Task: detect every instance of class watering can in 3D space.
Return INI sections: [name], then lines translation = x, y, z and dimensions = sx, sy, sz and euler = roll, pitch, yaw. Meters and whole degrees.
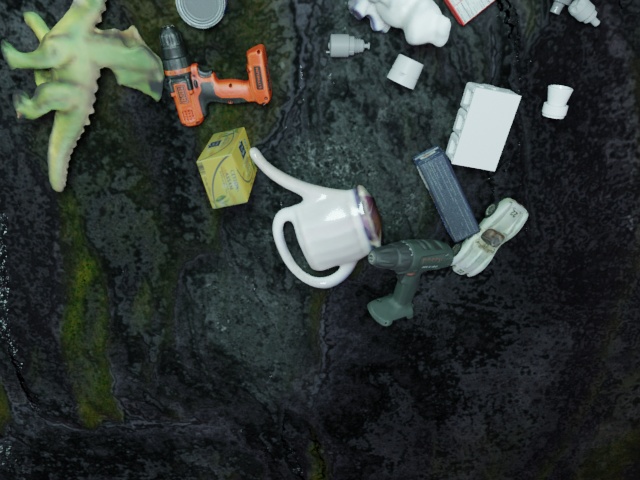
[watering can]
translation = 0.003, -0.053, 1.045
dimensions = 0.224, 0.341, 0.106
euler = -17, 26, 6

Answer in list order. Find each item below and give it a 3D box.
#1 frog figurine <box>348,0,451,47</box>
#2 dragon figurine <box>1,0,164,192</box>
[frog figurine]
translation = 0.149, -0.389, 0.852
dimensions = 0.161, 0.123, 0.135
euler = 25, -8, 36
[dragon figurine]
translation = -0.404, -0.286, 0.922
dimensions = 0.243, 0.402, 0.124
euler = -4, 27, -4
